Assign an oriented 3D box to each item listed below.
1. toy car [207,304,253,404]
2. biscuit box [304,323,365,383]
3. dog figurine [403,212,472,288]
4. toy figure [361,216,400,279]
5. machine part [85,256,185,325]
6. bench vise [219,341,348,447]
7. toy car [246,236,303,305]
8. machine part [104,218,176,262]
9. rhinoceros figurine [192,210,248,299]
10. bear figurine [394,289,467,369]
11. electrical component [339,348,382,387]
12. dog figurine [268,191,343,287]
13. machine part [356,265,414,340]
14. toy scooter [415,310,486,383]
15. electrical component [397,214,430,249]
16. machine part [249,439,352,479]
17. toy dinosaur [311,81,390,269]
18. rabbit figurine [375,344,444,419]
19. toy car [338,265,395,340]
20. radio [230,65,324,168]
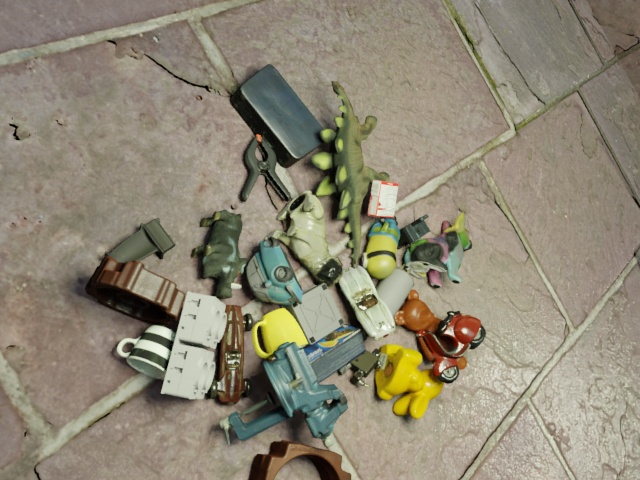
[{"bbox_3d":[-0.182,0.232,1.103,0.089,0.053,0.202,9,72,-26],"label":"toy car"},{"bbox_3d":[0.009,0.261,1.197,0.203,0.059,0.062,-25,114,-35],"label":"biscuit box"},{"bbox_3d":[0.329,0.011,1.458,0.191,0.108,0.219,31,57,-18],"label":"dog figurine"},{"bbox_3d":[0.159,0.013,1.353,0.082,0.089,0.180,41,55,-27],"label":"toy figure"},{"bbox_3d":[-0.334,0.096,0.980,0.179,0.179,0.056,30,59,-22],"label":"machine part"},{"bbox_3d":[-0.075,0.330,1.059,0.241,0.129,0.223,-26,99,-9],"label":"bench vise"},{"bbox_3d":[-0.107,0.076,1.154,0.103,0.109,0.162,-27,60,-2],"label":"toy car"},{"bbox_3d":[-0.359,0.017,1.065,0.139,0.039,0.084,-35,101,-36],"label":"machine part"},{"bbox_3d":[-0.207,0.030,1.140,0.112,0.073,0.190,19,64,-38],"label":"rhinoceros figurine"},{"bbox_3d":[0.289,0.220,1.355,0.195,0.132,0.120,52,60,-16],"label":"bear figurine"},{"bbox_3d":[0.101,0.294,1.259,0.078,0.045,0.102,23,51,23],"label":"electrical component"},{"bbox_3d":[-0.006,-0.002,1.263,0.190,0.121,0.172,42,68,-28],"label":"dog figurine"},{"bbox_3d":[0.162,0.151,1.324,0.079,0.079,0.243,47,56,-12],"label":"machine part"},{"bbox_3d":[0.301,0.232,1.267,0.135,0.075,0.184,42,67,1],"label":"toy scooter"},{"bbox_3d":[0.248,-0.025,1.406,0.075,0.119,0.047,-30,89,-37],"label":"electrical component"},{"bbox_3d":[-0.046,0.518,1.080,0.201,0.087,0.201,22,65,-23],"label":"machine part"},{"bbox_3d":[0.072,-0.154,1.325,0.198,0.105,0.470,-21,102,-45],"label":"toy dinosaur"},{"bbox_3d":[0.226,0.341,1.283,0.173,0.122,0.162,20,71,-27],"label":"rabbit figurine"},{"bbox_3d":[0.105,0.141,1.247,0.073,0.056,0.202,-25,55,-6],"label":"toy car"},{"bbox_3d":[-0.100,-0.295,1.300,0.229,0.073,0.131,50,57,-8],"label":"radio"}]
